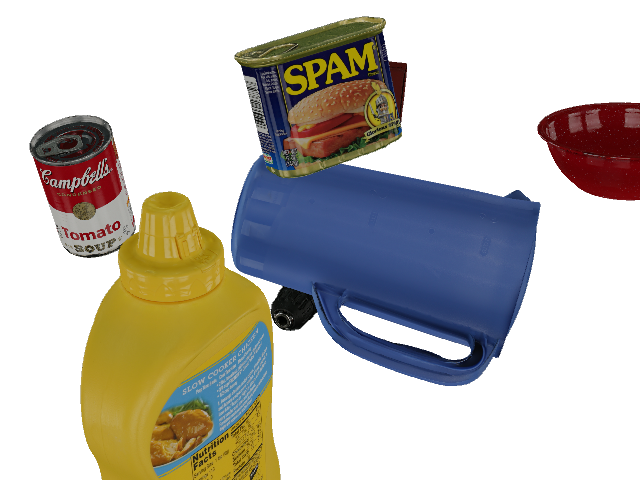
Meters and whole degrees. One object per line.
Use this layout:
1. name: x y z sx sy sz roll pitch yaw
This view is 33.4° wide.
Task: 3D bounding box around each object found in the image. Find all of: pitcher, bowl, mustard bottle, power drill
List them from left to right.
1. mustard bottle: -0.057 0.068 0.449 0.058 0.192 0.096 19 36 30
2. power drill: 0.057 0.048 1.125 0.188 0.057 0.184 9 31 20
3. pitcher: 0.051 0.013 0.886 0.243 0.145 0.149 15 17 8
4. bowl: 0.281 -0.079 0.980 0.162 0.055 0.162 -3 24 1

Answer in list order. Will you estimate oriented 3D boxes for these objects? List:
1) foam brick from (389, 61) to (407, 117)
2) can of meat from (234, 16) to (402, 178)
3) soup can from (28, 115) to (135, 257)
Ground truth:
1. foam brick: 0.039 -0.139 0.981 0.078 0.051 0.053 7 17 5
2. can of meat: 0.002 -0.098 0.725 0.102 0.084 0.058 -21 21 -20
3. soup can: -0.199 -0.045 0.899 0.068 0.102 0.068 -4 40 3
